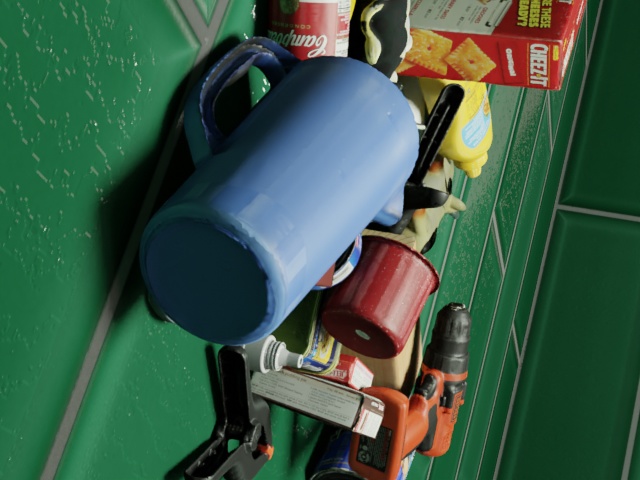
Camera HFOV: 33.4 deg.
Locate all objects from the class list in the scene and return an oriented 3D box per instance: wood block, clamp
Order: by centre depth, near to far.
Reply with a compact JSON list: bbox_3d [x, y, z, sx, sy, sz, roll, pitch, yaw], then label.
[{"bbox_3d":[-0.070,0.156,0.921,0.171,0.039,0.120,51,56,-74],"label":"clamp"},{"bbox_3d":[0.095,-0.050,1.154,0.210,0.036,0.164,124,-15,-44],"label":"clamp"},{"bbox_3d":[0.057,0.093,1.186,0.206,0.091,0.090,82,26,-45],"label":"wood block"}]

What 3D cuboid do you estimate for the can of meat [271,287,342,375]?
[{"bbox_3d":[-0.013,0.073,1.017,0.084,0.057,0.102,36,65,-68],"label":"can of meat"}]

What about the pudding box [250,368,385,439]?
[{"bbox_3d":[-0.003,0.149,0.998,0.090,0.114,0.039,40,66,-69],"label":"pudding box"}]

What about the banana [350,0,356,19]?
[{"bbox_3d":[0.021,-0.262,0.951,0.069,0.037,0.198,98,0,-86],"label":"banana"}]

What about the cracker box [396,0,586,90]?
[{"bbox_3d":[0.162,-0.239,1.122,0.072,0.214,0.164,79,28,-46],"label":"cracker box"}]

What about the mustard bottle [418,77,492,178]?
[{"bbox_3d":[0.160,-0.150,1.224,0.096,0.058,0.191,-58,142,-37],"label":"mustard bottle"}]

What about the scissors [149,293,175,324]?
[{"bbox_3d":[-0.082,0.026,0.848,0.201,0.016,0.096,8,92,-72],"label":"scissors"}]

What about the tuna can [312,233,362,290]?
[{"bbox_3d":[-0.006,0.001,0.952,0.033,0.086,0.086,53,50,-68],"label":"tuna can"}]

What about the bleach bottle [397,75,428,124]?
[{"bbox_3d":[0.115,-0.185,1.262,0.250,0.068,0.102,-59,149,-42],"label":"bleach bottle"}]

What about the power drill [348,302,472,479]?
[{"bbox_3d":[0.105,0.170,1.149,0.187,0.057,0.184,-18,119,-56],"label":"power drill"}]

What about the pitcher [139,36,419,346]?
[{"bbox_3d":[-0.034,-0.040,0.771,0.242,0.149,0.145,-51,153,-52],"label":"pitcher"}]

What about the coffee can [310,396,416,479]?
[{"bbox_3d":[0.057,0.253,1.254,0.140,0.103,0.103,-60,153,-47],"label":"coffee can"}]

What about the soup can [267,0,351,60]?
[{"bbox_3d":[-0.009,-0.195,0.865,0.068,0.069,0.102,-39,135,-64],"label":"soup can"}]

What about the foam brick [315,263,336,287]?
[{"bbox_3d":[-0.028,0.008,0.902,0.051,0.078,0.053,13,86,-71],"label":"foam brick"}]

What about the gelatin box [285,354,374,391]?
[{"bbox_3d":[0.009,0.134,1.091,0.089,0.073,0.030,50,53,-67],"label":"gelatin box"}]

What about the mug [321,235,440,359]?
[{"bbox_3d":[0.052,0.061,0.989,0.117,0.093,0.081,95,21,-60],"label":"mug"}]
